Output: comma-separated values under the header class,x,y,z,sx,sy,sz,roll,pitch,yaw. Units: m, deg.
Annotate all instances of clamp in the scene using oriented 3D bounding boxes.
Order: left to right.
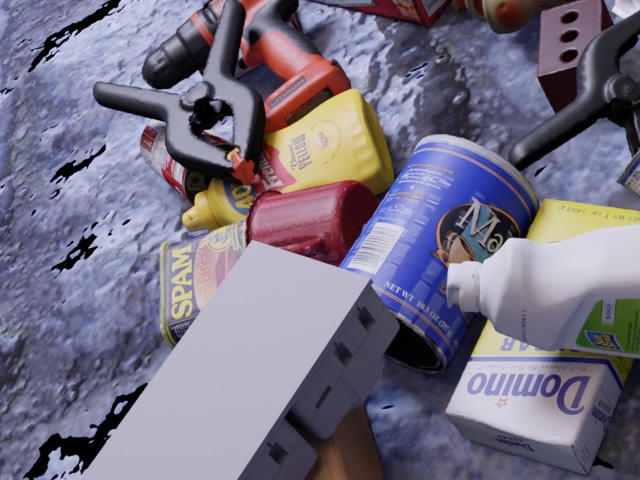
class,x,y,z,sx,sy,sz,roll,pitch,yaw
clamp,-0.115,-0.118,0.952,0.164,0.036,0.210,-28,51,5
clamp,0.206,-0.098,0.768,0.120,0.039,0.171,16,68,0

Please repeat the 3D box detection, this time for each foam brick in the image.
class,x,y,z,sx,sy,sz,roll,pitch,yaw
foam brick,0.206,-0.145,0.847,0.053,0.051,0.078,-12,48,27

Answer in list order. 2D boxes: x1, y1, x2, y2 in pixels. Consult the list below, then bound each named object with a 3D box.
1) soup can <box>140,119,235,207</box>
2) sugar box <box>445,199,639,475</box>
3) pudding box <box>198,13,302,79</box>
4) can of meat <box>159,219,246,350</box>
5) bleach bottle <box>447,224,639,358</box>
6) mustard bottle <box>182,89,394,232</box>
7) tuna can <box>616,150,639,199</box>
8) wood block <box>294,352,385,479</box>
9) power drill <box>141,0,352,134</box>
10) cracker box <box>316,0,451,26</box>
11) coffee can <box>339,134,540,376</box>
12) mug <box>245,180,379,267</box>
class,x,y,z,sx,sy,sz,roll,pitch,yaw
soup can,-0.119,-0.076,1.001,0.068,0.068,0.102,-45,42,-7
sugar box,0.161,0.058,0.705,0.093,0.048,0.176,10,59,38
pudding box,-0.079,-0.218,1.118,0.113,0.039,0.090,-29,44,11
can of meat,-0.082,0.039,0.878,0.084,0.057,0.102,-18,54,18
bleach bottle,0.199,0.027,0.616,0.251,0.102,0.068,3,47,14
mustard bottle,-0.035,-0.052,0.927,0.192,0.058,0.096,-24,58,17
tuna can,0.233,-0.061,0.691,0.034,0.086,0.086,41,81,13
wood block,-0.013,0.155,0.709,0.090,0.090,0.206,-28,43,11
power drill,-0.069,-0.165,1.021,0.184,0.057,0.188,-37,57,4
cracker box,0.021,-0.305,1.033,0.214,0.164,0.072,26,69,45
coffee can,0.079,0.010,0.762,0.103,0.102,0.140,16,65,42
mug,-0.005,0.001,0.821,0.082,0.117,0.093,-10,93,31
